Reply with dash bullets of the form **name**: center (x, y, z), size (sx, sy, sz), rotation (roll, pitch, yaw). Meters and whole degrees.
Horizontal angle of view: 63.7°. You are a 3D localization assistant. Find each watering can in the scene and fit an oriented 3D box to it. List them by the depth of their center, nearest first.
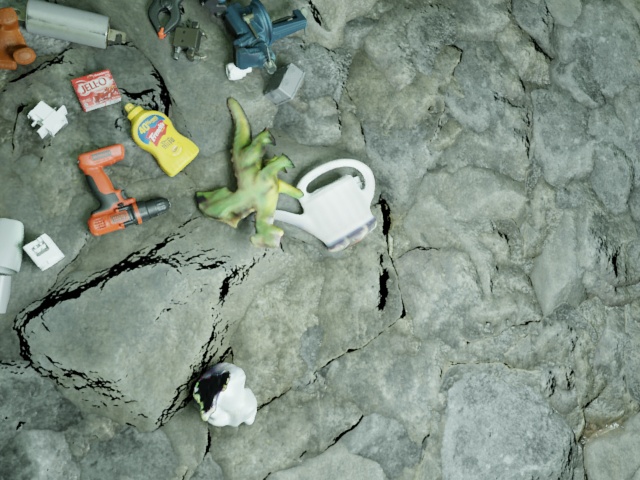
- **watering can**: center (0.004, -0.067, 1.340), size (0.349, 0.104, 0.224), rotation (-30, 93, -10)

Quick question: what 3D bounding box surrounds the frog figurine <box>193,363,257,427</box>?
- **frog figurine**: center (-0.212, 0.364, 1.203), size (0.157, 0.122, 0.140), rotation (42, 56, -51)

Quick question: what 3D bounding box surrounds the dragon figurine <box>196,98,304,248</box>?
- **dragon figurine**: center (-0.195, -0.148, 1.257), size (0.244, 0.120, 0.415), rotation (-35, 70, -10)
